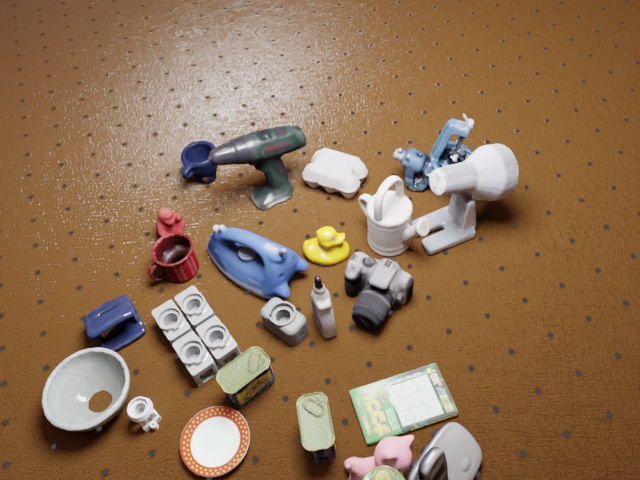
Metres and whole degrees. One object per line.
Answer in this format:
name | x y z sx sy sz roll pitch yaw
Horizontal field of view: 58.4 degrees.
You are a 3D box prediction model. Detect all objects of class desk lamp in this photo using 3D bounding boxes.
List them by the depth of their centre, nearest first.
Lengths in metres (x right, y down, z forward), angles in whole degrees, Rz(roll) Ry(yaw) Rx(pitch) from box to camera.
desk lamp | 0.308 -0.093 1.234 0.203 0.214 0.117 -23 53 -10

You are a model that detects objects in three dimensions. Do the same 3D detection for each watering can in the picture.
watering can | 0.157 -0.057 1.236 0.172 0.194 0.101 12 55 16

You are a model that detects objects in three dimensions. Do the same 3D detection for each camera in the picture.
camera | 0.105 0.104 1.178 0.142 0.101 0.137 21 58 21

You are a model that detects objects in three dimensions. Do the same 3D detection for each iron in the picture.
iron | -0.160 0.023 1.245 0.257 0.142 0.119 21 58 21

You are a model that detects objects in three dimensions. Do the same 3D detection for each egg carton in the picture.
egg carton | 0.038 -0.165 1.411 0.150 0.069 0.107 18 57 19

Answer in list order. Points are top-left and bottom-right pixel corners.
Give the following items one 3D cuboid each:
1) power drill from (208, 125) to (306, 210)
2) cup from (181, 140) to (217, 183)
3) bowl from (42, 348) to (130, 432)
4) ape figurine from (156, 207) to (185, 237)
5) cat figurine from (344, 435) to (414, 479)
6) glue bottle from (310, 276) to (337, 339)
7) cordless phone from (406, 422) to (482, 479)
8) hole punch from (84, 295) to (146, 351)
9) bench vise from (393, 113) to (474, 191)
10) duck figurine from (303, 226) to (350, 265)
power drill | -0.135 -0.172 1.349 0.230 0.209 0.075 -28 54 -14
cup | -0.302 -0.180 1.446 0.091 0.095 0.118 18 57 19
bowl | -0.441 0.299 1.110 0.167 0.075 0.167 -3 53 4
ape figurine | -0.355 -0.040 1.348 0.076 0.092 0.078 28 61 25
cat figurine | 0.101 0.374 0.963 0.128 0.118 0.067 -12 52 -2
glue bottle | 0.004 0.123 1.130 0.037 0.173 0.078 -19 53 -8
cordless phone | 0.203 0.356 0.922 0.094 0.185 0.148 28 61 25
hole punch | -0.438 0.168 1.200 0.109 0.091 0.100 -31 56 -16
bench vise | 0.272 -0.189 1.307 0.207 0.220 0.121 -3 53 5
duck figurine | 0.012 0.005 1.275 0.104 0.086 0.077 -1 53 6
